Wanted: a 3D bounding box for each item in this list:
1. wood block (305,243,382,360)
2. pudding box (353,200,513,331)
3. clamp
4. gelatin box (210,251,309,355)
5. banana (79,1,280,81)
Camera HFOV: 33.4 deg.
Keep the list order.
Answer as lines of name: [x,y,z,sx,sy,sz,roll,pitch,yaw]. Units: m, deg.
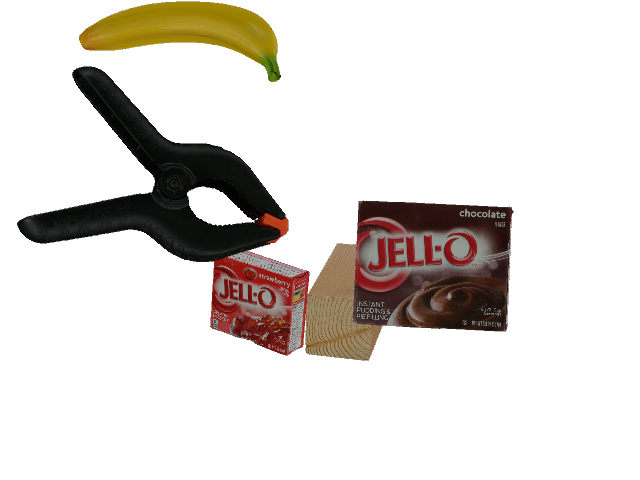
wood block: [0.045,0.082,1.509,0.091,0.090,0.206,5,21,11]
pudding box: [0.082,0.018,0.779,0.113,0.090,0.039,2,1,7]
clamp: [-0.102,-0.044,0.699,0.171,0.120,0.039,12,-8,-18]
gelatin box: [-0.055,0.053,0.941,0.089,0.073,0.030,17,22,30]
banana: [-0.118,-0.187,0.958,0.198,0.037,0.069,11,47,17]
